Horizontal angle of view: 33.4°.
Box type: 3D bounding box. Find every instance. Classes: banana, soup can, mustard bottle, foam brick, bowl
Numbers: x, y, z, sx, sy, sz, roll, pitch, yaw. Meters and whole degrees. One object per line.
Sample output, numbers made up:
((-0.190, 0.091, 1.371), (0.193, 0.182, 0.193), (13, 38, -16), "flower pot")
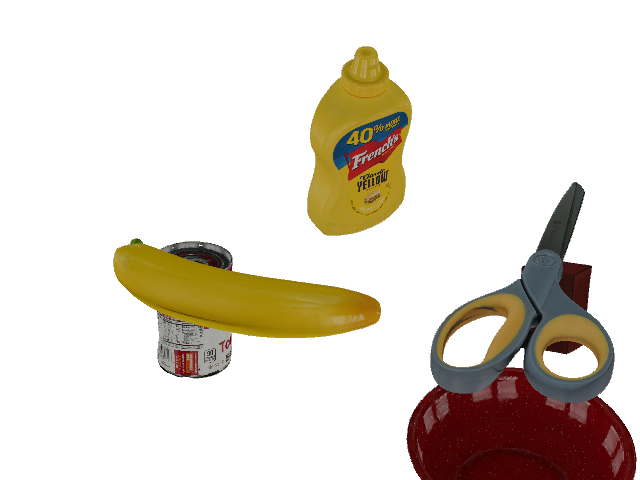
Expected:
((-0.062, 0.029, 0.676), (0.198, 0.037, 0.069), (15, 33, 26), "banana")
((-0.111, 0.061, 0.934), (0.068, 0.102, 0.068), (2, 26, -1), "soup can")
((0.036, -0.093, 0.962), (0.096, 0.192, 0.058), (-22, 51, -20), "mustard bottle")
((0.217, 0.061, 0.995), (0.053, 0.078, 0.051), (9, 14, 31), "foam brick")
((0.143, 0.164, 0.776), (0.162, 0.055, 0.162), (-1, 35, 0), "bowl")

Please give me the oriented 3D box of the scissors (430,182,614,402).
((0.133, 0.025, 0.565), (0.096, 0.016, 0.201), (20, 40, 33), "scissors")
